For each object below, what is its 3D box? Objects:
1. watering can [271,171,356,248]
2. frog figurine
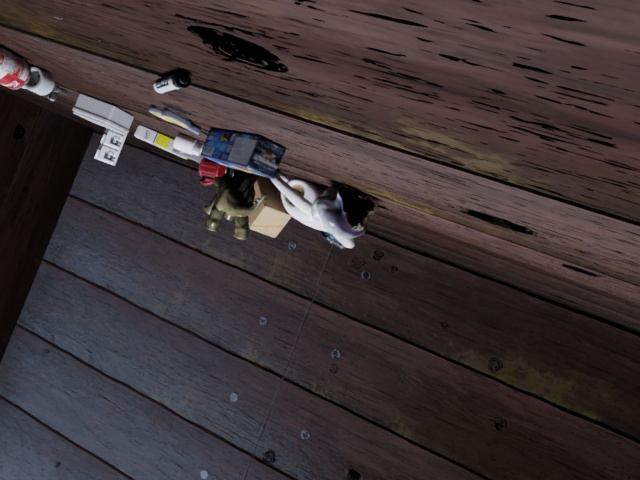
[{"bbox_3d":[0.004,-0.067,1.336,0.352,0.103,0.222,43,-169,31],"label":"watering can"},{"bbox_3d":[0.038,-0.064,1.163,0.137,0.123,0.159,-1,180,-32],"label":"frog figurine"}]
